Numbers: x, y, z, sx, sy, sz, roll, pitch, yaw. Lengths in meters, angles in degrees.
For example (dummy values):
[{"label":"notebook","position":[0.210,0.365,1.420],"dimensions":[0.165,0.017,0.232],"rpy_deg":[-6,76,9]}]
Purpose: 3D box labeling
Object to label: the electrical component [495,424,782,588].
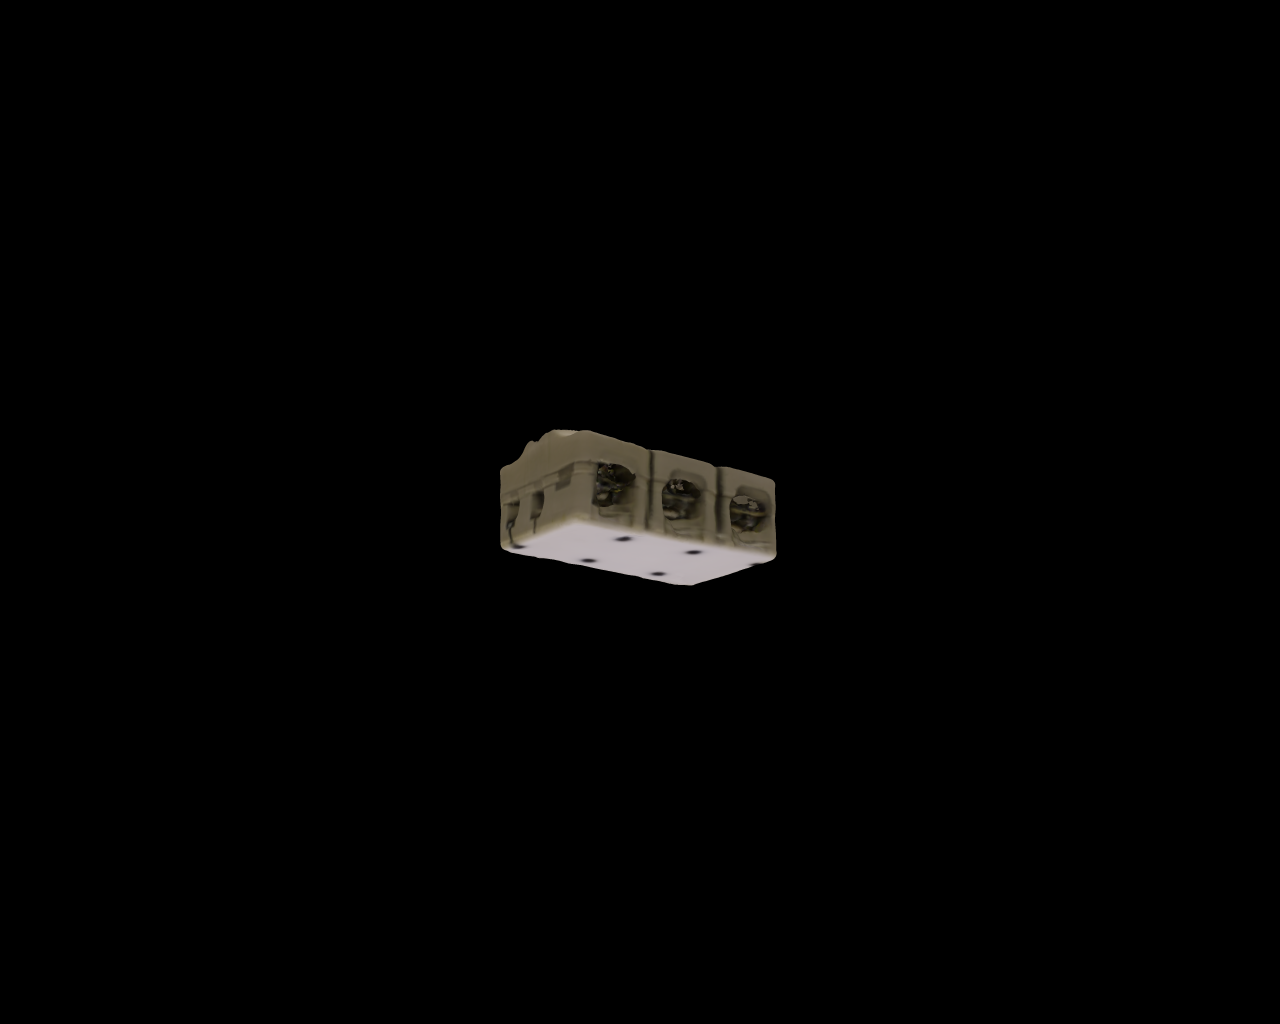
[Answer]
[{"label":"electrical component","position":[0.001,-0.003,0.650],"dimensions":[0.150,0.062,0.089],"rpy_deg":[13,-22,-36]}]
